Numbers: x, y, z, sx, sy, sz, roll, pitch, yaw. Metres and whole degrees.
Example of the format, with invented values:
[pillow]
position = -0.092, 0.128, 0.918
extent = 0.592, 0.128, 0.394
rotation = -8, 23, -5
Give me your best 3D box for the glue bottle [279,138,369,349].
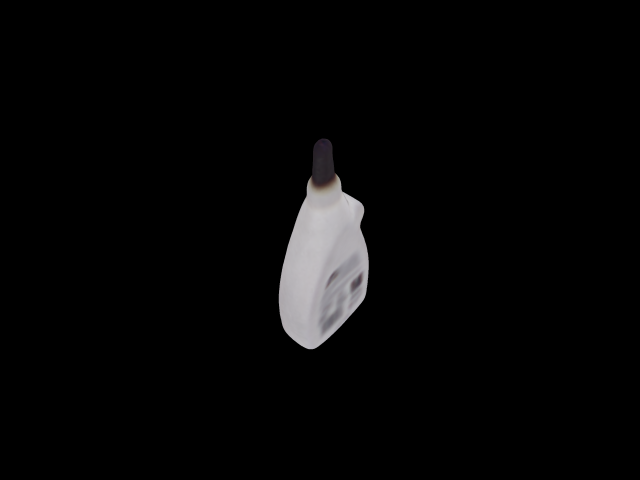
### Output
[glue bottle]
position = 0.004, 0.001, 0.400
extent = 0.037, 0.173, 0.078
rotation = 32, 54, 27
